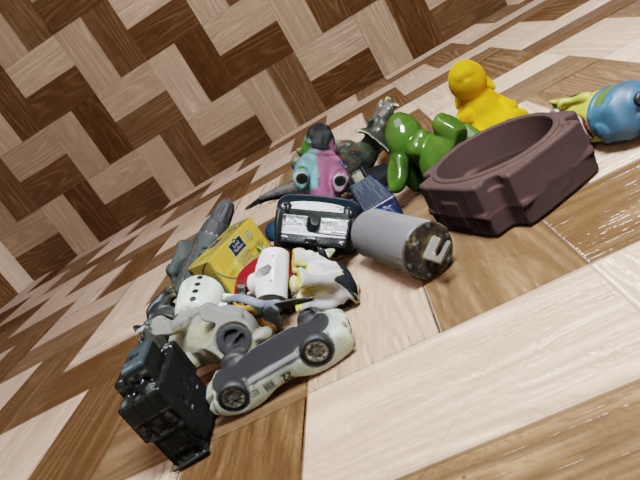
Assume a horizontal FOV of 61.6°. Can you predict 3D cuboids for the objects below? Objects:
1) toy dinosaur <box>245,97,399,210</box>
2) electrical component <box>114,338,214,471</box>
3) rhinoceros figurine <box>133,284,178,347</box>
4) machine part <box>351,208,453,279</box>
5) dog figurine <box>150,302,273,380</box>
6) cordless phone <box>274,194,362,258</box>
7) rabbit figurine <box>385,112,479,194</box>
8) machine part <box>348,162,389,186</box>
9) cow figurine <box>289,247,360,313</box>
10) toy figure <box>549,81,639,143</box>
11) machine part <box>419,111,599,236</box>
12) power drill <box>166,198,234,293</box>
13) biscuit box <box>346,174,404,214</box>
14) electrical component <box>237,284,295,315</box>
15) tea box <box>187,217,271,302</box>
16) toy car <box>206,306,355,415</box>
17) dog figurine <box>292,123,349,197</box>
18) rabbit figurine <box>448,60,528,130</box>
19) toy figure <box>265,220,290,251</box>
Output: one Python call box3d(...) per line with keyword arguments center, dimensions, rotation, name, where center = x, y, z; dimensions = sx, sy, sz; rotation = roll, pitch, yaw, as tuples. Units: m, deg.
box3d(center=(0.038, -0.155, 1.188), dimensions=(0.405, 0.131, 0.192), rotation=(-40, 25, -20), name="toy dinosaur")
box3d(center=(-0.183, 0.187, 0.643), dimensions=(0.058, 0.134, 0.115), rotation=(-31, 20, 3), name="electrical component")
box3d(center=(-0.304, 0.153, 1.028), dimensions=(0.112, 0.073, 0.190), rotation=(-32, 17, -6), name="rhinoceros figurine")
box3d(center=(0.109, 0.002, 0.752), dimensions=(0.079, 0.079, 0.243), rotation=(-35, 19, -11), name="machine part")
box3d(center=(-0.150, 0.139, 0.802), dimensions=(0.172, 0.121, 0.190), rotation=(3, 2, 1), name="dog figurine")
box3d(center=(-0.001, -0.003, 0.934), dimensions=(0.147, 0.184, 0.088), rotation=(6, 70, 6), name="cordless phone")
box3d(center=(0.181, -0.155, 0.939), dimensions=(0.121, 0.159, 0.170), rotation=(-5, 33, -42), name="rabbit figurine")
box3d(center=(0.121, -0.128, 1.102), dimensions=(0.139, 0.084, 0.039), rotation=(-28, -16, -19), name="machine part")
box3d(center=(0.004, 0.050, 0.794), dimensions=(0.098, 0.068, 0.167), rotation=(2, 17, -8), name="cow figurine")
box3d(center=(0.397, -0.172, 0.741), dimensions=(0.089, 0.082, 0.180), rotation=(-13, 5, -16), name="toy figure")
box3d(center=(0.258, -0.098, 0.759), dimensions=(0.201, 0.087, 0.201), rotation=(-35, 17, -14), name="machine part")
box3d(center=(-0.269, 0.027, 1.205), dimensions=(0.207, 0.086, 0.232), rotation=(-9, 58, 57), name="power drill")
box3d(center=(0.099, -0.063, 0.966), dimensions=(0.063, 0.059, 0.203), rotation=(-29, 17, 4), name="biscuit box")
box3d(center=(-0.079, 0.088, 0.839), dimensions=(0.102, 0.045, 0.078), rotation=(12, 57, 29), name="electrical component")
box3d(center=(-0.174, 0.041, 1.078), dimensions=(0.068, 0.098, 0.170), rotation=(-19, 23, 35), name="tea box")
box3d(center=(-0.052, 0.149, 0.660), dimensions=(0.202, 0.056, 0.074), rotation=(-31, 24, 6), name="toy car")
box3d(center=(-0.002, -0.120, 1.057), dimensions=(0.108, 0.191, 0.219), rotation=(0, 29, -2), name="dog figurine")
box3d(center=(0.294, -0.254, 0.978), dimensions=(0.122, 0.173, 0.162), rotation=(-28, 22, 26), name="rabbit figurine")
box3d(center=(-0.066, -0.011, 1.103), dimensions=(0.058, 0.064, 0.155), rotation=(3, 8, -27), name="toy figure")
